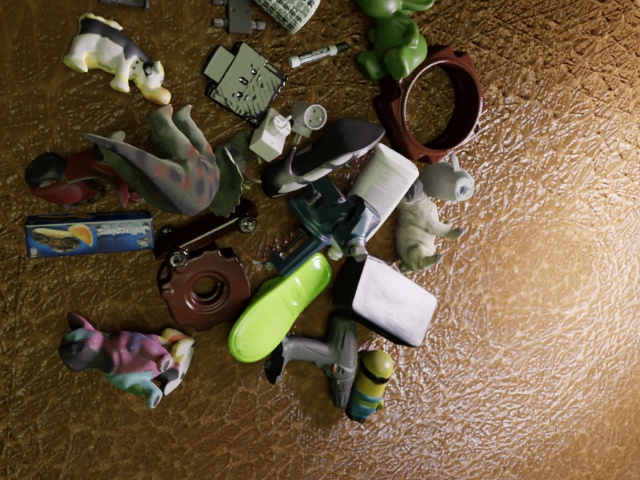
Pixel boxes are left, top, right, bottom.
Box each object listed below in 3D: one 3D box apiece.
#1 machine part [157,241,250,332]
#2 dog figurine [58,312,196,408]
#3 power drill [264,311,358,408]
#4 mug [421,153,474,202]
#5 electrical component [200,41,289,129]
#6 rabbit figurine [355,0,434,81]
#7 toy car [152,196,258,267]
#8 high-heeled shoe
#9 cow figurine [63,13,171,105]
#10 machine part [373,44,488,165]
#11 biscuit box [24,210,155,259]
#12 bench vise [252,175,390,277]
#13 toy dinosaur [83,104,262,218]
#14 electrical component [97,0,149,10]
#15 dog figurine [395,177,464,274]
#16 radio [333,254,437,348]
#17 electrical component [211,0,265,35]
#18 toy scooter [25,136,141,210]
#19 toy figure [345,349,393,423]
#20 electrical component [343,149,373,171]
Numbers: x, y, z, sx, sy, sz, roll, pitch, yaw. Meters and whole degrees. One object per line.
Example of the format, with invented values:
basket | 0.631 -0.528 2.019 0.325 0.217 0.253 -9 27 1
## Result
machine part | -0.221 0.091 1.034 0.179 0.056 0.179 -8 112 -21
dog figurine | -0.365 0.203 0.992 0.219 0.191 0.108 22 104 7
power drill | -0.011 0.270 1.170 0.207 0.086 0.231 6 104 -20
mug | 0.278 -0.131 1.136 0.081 0.107 0.109 -7 113 -22
electrical component | -0.138 -0.277 0.941 0.134 0.058 0.115 29 93 -29
rabbit figurine | 0.135 -0.398 0.977 0.159 0.121 0.170 -38 121 -14
toy car | -0.206 -0.015 0.982 0.202 0.089 0.053 -29 137 -11
high-heeled shoe | 0.008 -0.146 1.020 0.249 0.086 0.145 -16 154 -29
cow figurine | -0.311 -0.285 0.862 0.167 0.068 0.098 21 92 -28
machine part | 0.224 -0.269 1.079 0.201 0.087 0.200 -35 117 -10
biscuit box | -0.391 -0.012 0.923 0.203 0.059 0.062 -5 110 -21
bench vise | -0.007 -0.006 1.020 0.240 0.224 0.128 -40 152 13
toy dinosaur | -0.213 -0.102 0.838 0.131 0.405 0.192 -33 99 20
electrical component | -0.323 -0.403 0.826 0.119 0.048 0.074 4 105 -26
dog figurine | 0.182 -0.038 1.146 0.190 0.121 0.172 40 87 -14
radio | 0.143 0.135 1.167 0.229 0.073 0.131 32 70 -27
electrical component | -0.140 -0.387 0.922 0.094 0.021 0.063 -4 108 -21
toy scooter | -0.375 -0.094 0.886 0.184 0.075 0.135 -16 143 7
toy figure | 0.115 0.337 1.239 0.082 0.089 0.180 14 99 -32
electrical component | 0.065 -0.187 1.067 0.078 0.045 0.102 40 87 0
